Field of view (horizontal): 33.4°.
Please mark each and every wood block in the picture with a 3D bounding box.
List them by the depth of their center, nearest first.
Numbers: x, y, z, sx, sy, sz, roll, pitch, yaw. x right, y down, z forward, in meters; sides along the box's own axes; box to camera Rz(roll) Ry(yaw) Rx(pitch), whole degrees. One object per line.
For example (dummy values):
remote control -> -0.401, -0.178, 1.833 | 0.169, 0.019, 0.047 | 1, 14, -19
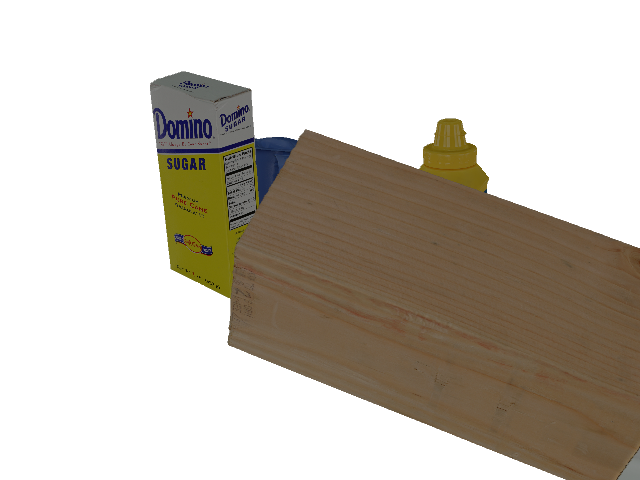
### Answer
wood block -> 0.066, 0.035, 0.539 | 0.206, 0.090, 0.090 | 20, -39, 9

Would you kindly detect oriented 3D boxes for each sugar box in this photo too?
sugar box -> -0.095, -0.047, 0.903 | 0.048, 0.176, 0.093 | -26, 32, -36

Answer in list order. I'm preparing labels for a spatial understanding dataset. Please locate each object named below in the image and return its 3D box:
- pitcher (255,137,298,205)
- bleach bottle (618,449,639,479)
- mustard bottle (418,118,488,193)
pitcher -> -0.047, -0.004, 1.316 | 0.145, 0.243, 0.148 | 12, 15, 39
bleach bottle -> 0.248, 0.105, 0.628 | 0.103, 0.068, 0.250 | 19, 29, 32
mustard bottle -> 0.101, 0.001, 0.831 | 0.058, 0.192, 0.096 | 5, 20, 24
